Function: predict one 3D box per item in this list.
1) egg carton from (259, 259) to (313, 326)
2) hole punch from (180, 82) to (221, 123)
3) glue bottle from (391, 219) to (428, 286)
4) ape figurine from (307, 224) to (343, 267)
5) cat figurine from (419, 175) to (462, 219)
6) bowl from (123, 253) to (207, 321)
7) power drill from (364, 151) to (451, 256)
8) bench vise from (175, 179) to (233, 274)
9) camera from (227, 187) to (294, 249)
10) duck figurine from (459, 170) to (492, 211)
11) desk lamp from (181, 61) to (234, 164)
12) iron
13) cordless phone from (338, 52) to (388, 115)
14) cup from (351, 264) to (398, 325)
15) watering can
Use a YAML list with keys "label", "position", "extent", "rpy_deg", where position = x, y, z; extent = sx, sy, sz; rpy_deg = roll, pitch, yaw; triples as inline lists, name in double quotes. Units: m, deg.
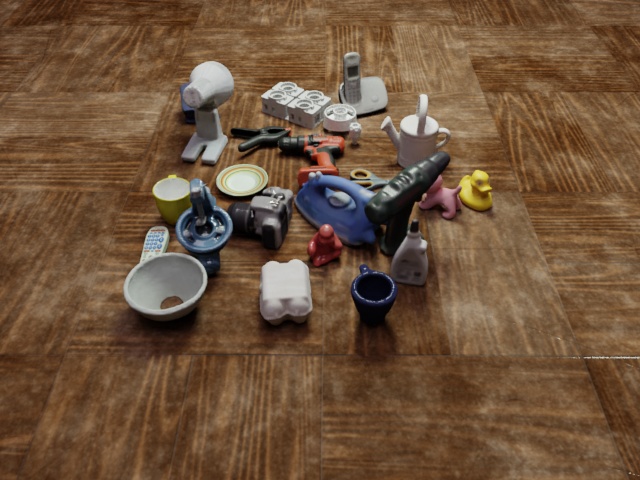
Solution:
- label: "egg carton"
  position: [-0.072, 0.105, 1.181]
  extent: [0.107, 0.069, 0.150]
  rpy_deg: [-5, 44, -4]
- label: "hole punch"
  position: [-0.356, -0.410, 1.699]
  extent: [0.109, 0.091, 0.101]
  rpy_deg: [-9, 45, -9]
- label: "glue bottle"
  position: [0.191, 0.023, 1.190]
  extent: [0.078, 0.173, 0.037]
  rpy_deg: [9, 45, 10]
- label: "ape figurine"
  position: [0.012, 0.005, 1.268]
  extent: [0.077, 0.092, 0.076]
  rpy_deg: [8, 45, 9]
- label: "cat figurine"
  position: [0.283, -0.128, 1.385]
  extent: [0.127, 0.118, 0.067]
  rpy_deg: [22, 48, 21]
- label: "bowl"
  position: [-0.311, 0.109, 1.175]
  extent: [0.167, 0.075, 0.167]
  rpy_deg: [0, 44, 0]
- label: "power drill"
  position: [0.192, -0.072, 1.264]
  extent: [0.230, 0.208, 0.075]
  rpy_deg: [-32, 52, -28]
- label: "bench vise"
  position: [-0.266, -0.061, 1.245]
  extent: [0.122, 0.220, 0.206]
  rpy_deg: [-20, 47, -19]
- label: "camera"
  position: [-0.141, -0.066, 1.336]
  extent: [0.136, 0.101, 0.143]
  rpy_deg: [8, 45, 9]
- label: "duck figurine"
  position: [0.388, -0.134, 1.415]
  extent: [0.078, 0.086, 0.104]
  rpy_deg: [-16, 46, -16]
- label: "desk lamp"
  position: [-0.307, -0.349, 1.548]
  extent: [0.118, 0.214, 0.203]
  rpy_deg: [6, 44, 7]
- label: "iron"
  position: [0.040, -0.094, 1.335]
  extent: [0.257, 0.141, 0.119]
  rpy_deg: [26, 50, 24]
- label: "cordless phone"
  position: [0.128, -0.468, 1.689]
  extent: [0.148, 0.185, 0.094]
  rpy_deg: [-17, 46, -17]
- label: "cup"
  position: [0.102, 0.115, 1.152]
  extent: [0.092, 0.095, 0.117]
  rpy_deg: [-12, 45, -12]
- label: "watering can"
  position: [0.250, -0.285, 1.493]
  extent: [0.173, 0.194, 0.100]
  rpy_deg: [-10, 45, -10]
